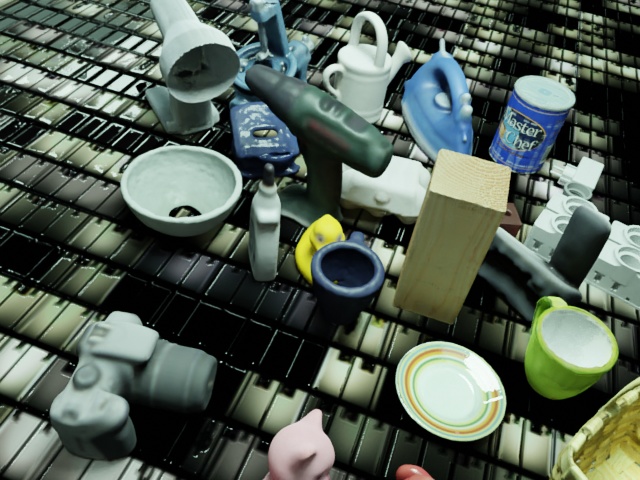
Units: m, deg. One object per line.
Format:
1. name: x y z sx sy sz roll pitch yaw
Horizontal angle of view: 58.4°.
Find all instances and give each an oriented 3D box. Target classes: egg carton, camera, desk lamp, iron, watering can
1. egg carton: 0.100 -0.083 0.900 0.150 0.069 0.107 14 45 4
2. camera: -0.186 0.148 0.600 0.137 0.101 0.143 11 45 1
3. desk lamp: -0.221 -0.280 0.936 0.118 0.213 0.202 -19 52 -26
4. iron: 0.233 -0.243 1.030 0.119 0.141 0.258 -1 46 -11
5. watering can: 0.085 -0.320 1.043 0.100 0.194 0.173 33 50 22

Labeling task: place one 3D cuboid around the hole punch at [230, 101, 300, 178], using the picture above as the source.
1. hole punch: -0.089 -0.163 0.931 0.109 0.091 0.101 -7 47 -16

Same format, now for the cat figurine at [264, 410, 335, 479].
1. cat figurine: -0.035 0.225 0.539 0.128 0.118 0.067 -31 57 -33

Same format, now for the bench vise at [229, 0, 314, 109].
1. bench vise: -0.088 -0.339 1.013 0.121 0.220 0.207 17 45 7

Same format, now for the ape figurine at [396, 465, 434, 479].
1. ape figurine: 0.093 0.254 0.551 0.076 0.092 0.078 29 48 18

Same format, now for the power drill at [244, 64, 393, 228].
1. power drill: -0.014 -0.121 0.820 0.229 0.208 0.076 25 47 15

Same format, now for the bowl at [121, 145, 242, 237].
1. bowl: -0.195 -0.059 0.821 0.167 0.075 0.167 5 45 -5

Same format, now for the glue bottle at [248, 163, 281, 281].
1. glue bottle: -0.070 -0.028 0.743 0.037 0.173 0.078 -3 46 -12

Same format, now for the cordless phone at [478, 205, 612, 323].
1. cordless phone: 0.302 0.006 0.765 0.094 0.185 0.147 -27 56 -31

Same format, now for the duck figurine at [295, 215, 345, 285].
1. duck figurine: 0.007 0.003 0.788 0.077 0.086 0.104 0 46 -9

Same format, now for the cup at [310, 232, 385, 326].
1. cup: 0.032 0.054 0.735 0.091 0.095 0.118 14 45 4
